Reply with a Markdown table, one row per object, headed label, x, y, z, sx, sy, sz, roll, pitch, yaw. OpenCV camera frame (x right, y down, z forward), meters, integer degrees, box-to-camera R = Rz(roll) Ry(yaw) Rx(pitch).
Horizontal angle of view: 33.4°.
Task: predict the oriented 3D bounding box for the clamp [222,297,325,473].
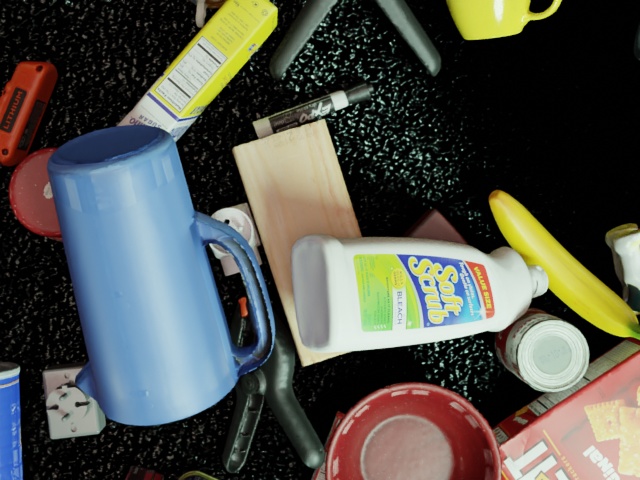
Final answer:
| label | x | y | z | sx | sy | sz | roll | pitch | yaw |
| --- | --- | --- | --- | --- | --- | --- | --- | --- | --- |
| clamp | -0.060 | 0.142 | 1.011 | 0.120 | 0.039 | 0.171 | -22 | 74 | 31 |

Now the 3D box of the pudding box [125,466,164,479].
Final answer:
| label | x | y | z | sx | sy | sz | roll | pitch | yaw |
| --- | --- | --- | --- | --- | --- | --- | --- | --- | --- |
| pudding box | -0.181 | 0.277 | 0.994 | 0.039 | 0.090 | 0.113 | 15 | 91 | -3 |

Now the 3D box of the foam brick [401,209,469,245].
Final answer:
| label | x | y | z | sx | sy | sz | roll | pitch | yaw |
| --- | --- | --- | --- | --- | --- | --- | --- | --- | --- |
| foam brick | 0.098 | 0.015 | 1.017 | 0.051 | 0.053 | 0.078 | 44 | 90 | -2 |

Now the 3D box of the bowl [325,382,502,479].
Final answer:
| label | x | y | z | sx | sy | sz | roll | pitch | yaw |
| --- | --- | --- | --- | --- | --- | --- | --- | --- | --- |
| bowl | 0.084 | 0.210 | 0.987 | 0.162 | 0.055 | 0.162 | 0 | 88 | -1 |

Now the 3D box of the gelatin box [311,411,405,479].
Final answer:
| label | x | y | z | sx | sy | sz | roll | pitch | yaw |
| --- | --- | --- | --- | --- | --- | --- | --- | --- | --- |
| gelatin box | 0.035 | 0.219 | 1.030 | 0.073 | 0.030 | 0.089 | 20 | 88 | -1 |

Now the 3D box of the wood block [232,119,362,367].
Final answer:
| label | x | y | z | sx | sy | sz | roll | pitch | yaw |
| --- | --- | --- | --- | --- | --- | --- | --- | --- | --- |
| wood block | -0.007 | 0.001 | 0.994 | 0.090 | 0.091 | 0.206 | -18 | 92 | -1 |

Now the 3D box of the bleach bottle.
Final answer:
| label | x | y | z | sx | sy | sz | roll | pitch | yaw |
| --- | --- | --- | --- | --- | --- | --- | --- | --- | --- |
| bleach bottle | 0.099 | 0.038 | 0.943 | 0.250 | 0.068 | 0.102 | -5 | 90 | -31 |

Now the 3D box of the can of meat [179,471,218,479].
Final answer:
| label | x | y | z | sx | sy | sz | roll | pitch | yaw |
| --- | --- | --- | --- | --- | --- | --- | --- | --- | --- |
| can of meat | -0.125 | 0.278 | 0.999 | 0.057 | 0.084 | 0.102 | 25 | 90 | -2 |

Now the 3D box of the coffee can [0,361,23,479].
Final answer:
| label | x | y | z | sx | sy | sz | roll | pitch | yaw |
| --- | --- | --- | --- | --- | --- | --- | --- | --- | --- |
| coffee can | -0.327 | 0.188 | 0.982 | 0.103 | 0.103 | 0.140 | -2 | 91 | -2 |

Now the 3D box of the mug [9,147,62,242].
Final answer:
| label | x | y | z | sx | sy | sz | roll | pitch | yaw |
| --- | --- | --- | --- | --- | --- | --- | --- | --- | --- |
| mug | -0.228 | -0.045 | 0.991 | 0.117 | 0.081 | 0.093 | -8 | 91 | -2 |

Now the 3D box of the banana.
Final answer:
| label | x | y | z | sx | sy | sz | roll | pitch | yaw |
| --- | --- | --- | --- | --- | --- | --- | --- | --- | --- |
| banana | 0.234 | 0.027 | 1.014 | 0.198 | 0.070 | 0.037 | 43 | 71 | 13 |

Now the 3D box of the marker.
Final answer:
| label | x | y | z | sx | sy | sz | roll | pitch | yaw |
| --- | --- | --- | --- | --- | --- | --- | --- | --- | --- |
| marker | -0.005 | -0.126 | 1.028 | 0.121 | 0.020 | 0.020 | -21 | 92 | -2 |

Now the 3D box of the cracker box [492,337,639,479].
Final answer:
| label | x | y | z | sx | sy | sz | roll | pitch | yaw |
| --- | --- | --- | --- | --- | --- | --- | --- | --- | --- |
| cracker box | 0.282 | 0.206 | 1.017 | 0.213 | 0.072 | 0.164 | -34 | 91 | 0 |

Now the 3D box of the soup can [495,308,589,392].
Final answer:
| label | x | y | z | sx | sy | sz | roll | pitch | yaw |
| --- | --- | --- | --- | --- | --- | --- | --- | --- | --- |
| soup can | 0.206 | 0.102 | 0.997 | 0.068 | 0.102 | 0.068 | 0 | 92 | -1 |

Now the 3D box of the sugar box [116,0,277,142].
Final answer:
| label | x | y | z | sx | sy | sz | roll | pitch | yaw |
| --- | --- | --- | --- | --- | --- | --- | --- | --- | --- |
| sugar box | -0.111 | -0.153 | 0.987 | 0.048 | 0.093 | 0.176 | 39 | 90 | -2 |

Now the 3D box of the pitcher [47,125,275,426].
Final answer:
| label | x | y | z | sx | sy | sz | roll | pitch | yaw |
| --- | --- | --- | --- | --- | --- | --- | --- | --- | --- |
| pitcher | -0.145 | 0.027 | 0.930 | 0.149 | 0.145 | 0.243 | -28 | 120 | -35 |

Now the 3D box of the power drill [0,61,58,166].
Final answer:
| label | x | y | z | sx | sy | sz | roll | pitch | yaw |
| --- | --- | --- | --- | --- | --- | --- | --- | --- | --- |
| power drill | -0.347 | -0.162 | 0.999 | 0.187 | 0.057 | 0.184 | 21 | 94 | 1 |

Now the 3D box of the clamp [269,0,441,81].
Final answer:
| label | x | y | z | sx | sy | sz | roll | pitch | yaw |
| --- | --- | --- | --- | --- | --- | --- | --- | --- | --- |
| clamp | 0.042 | -0.245 | 0.993 | 0.164 | 0.036 | 0.210 | 4 | 112 | -5 |
